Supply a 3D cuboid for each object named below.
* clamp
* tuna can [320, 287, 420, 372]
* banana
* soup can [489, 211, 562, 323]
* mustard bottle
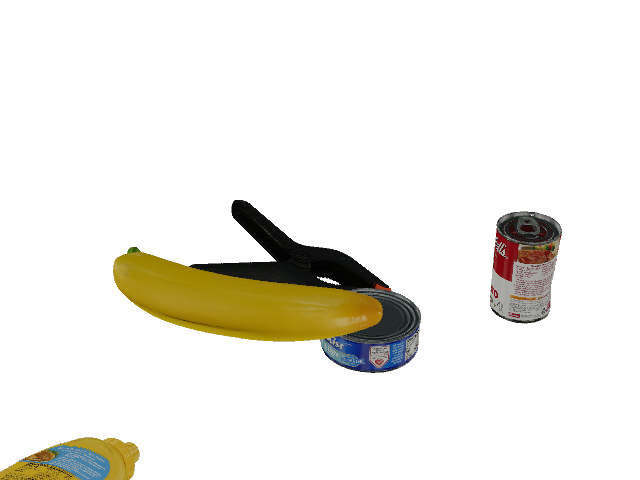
[{"bbox_3d":[-0.032,0.034,1.119,0.210,0.036,0.164,23,34,11],"label":"clamp"},{"bbox_3d":[0.042,0.076,0.914,0.086,0.034,0.086,1,28,-1],"label":"tuna can"},{"bbox_3d":[-0.061,0.033,0.681,0.198,0.037,0.069,13,33,24],"label":"banana"},{"bbox_3d":[0.219,0.029,1.146,0.068,0.102,0.068,0,30,0],"label":"soup can"},{"bbox_3d":[-0.212,0.202,0.853,0.096,0.058,0.191,7,15,29],"label":"mustard bottle"}]
